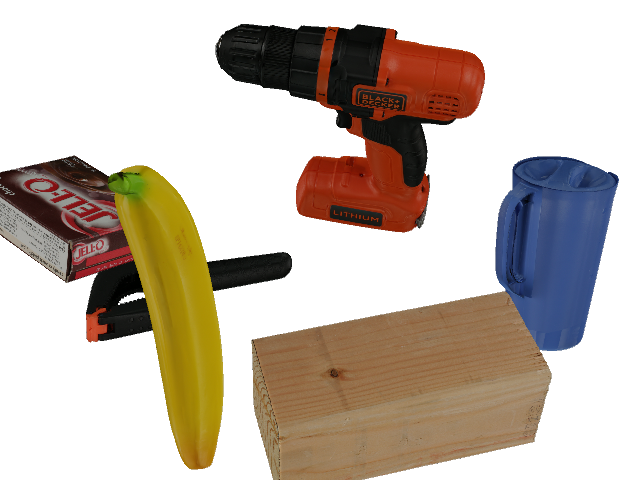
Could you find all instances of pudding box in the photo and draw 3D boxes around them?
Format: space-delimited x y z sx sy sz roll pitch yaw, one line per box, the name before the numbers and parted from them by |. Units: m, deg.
pudding box | -0.182 -0.018 0.778 0.114 0.039 0.089 28 29 32

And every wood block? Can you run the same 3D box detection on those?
wood block | 0.058 0.115 0.816 0.206 0.090 0.091 -9 44 -11

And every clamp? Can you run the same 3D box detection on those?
clamp | -0.151 0.030 0.996 0.165 0.036 0.209 25 36 30

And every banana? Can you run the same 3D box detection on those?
banana | -0.084 0.034 0.588 0.037 0.198 0.069 0 33 18

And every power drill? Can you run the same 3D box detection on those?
power drill | 0.018 -0.082 0.785 0.184 0.057 0.188 11 -29 6

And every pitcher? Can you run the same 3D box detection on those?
pitcher | 0.299 0.021 1.401 0.149 0.243 0.145 5 23 5
